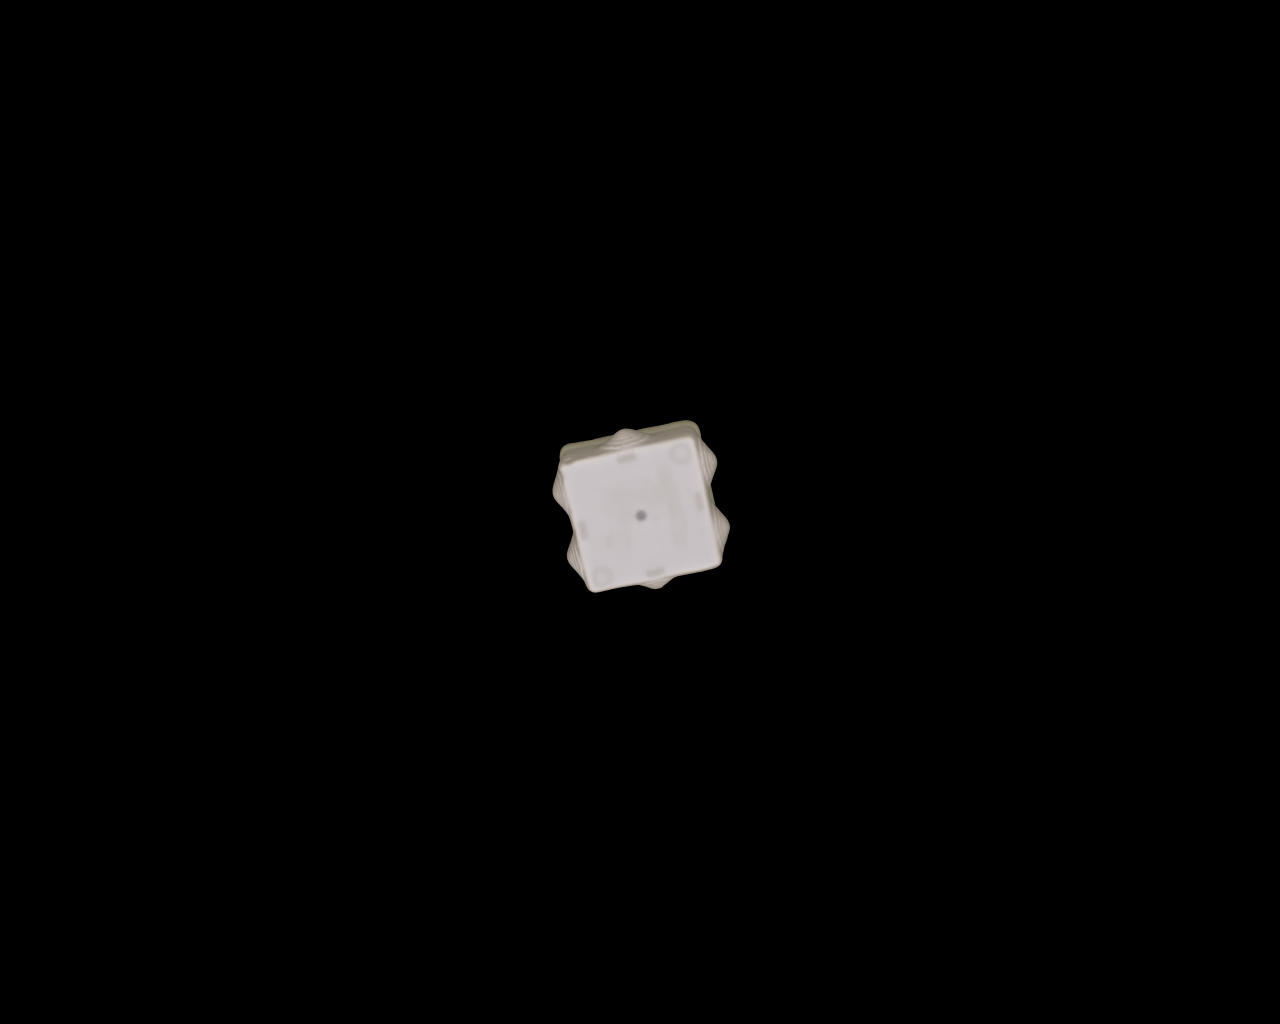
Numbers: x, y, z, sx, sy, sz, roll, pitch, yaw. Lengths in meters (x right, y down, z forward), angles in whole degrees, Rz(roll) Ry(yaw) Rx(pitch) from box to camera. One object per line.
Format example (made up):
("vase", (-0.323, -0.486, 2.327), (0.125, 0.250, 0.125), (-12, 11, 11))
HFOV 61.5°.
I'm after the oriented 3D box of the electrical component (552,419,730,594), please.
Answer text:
("electrical component", (0.001, -0.003, 0.650), (0.100, 0.099, 0.048), (-11, 11, 2))
